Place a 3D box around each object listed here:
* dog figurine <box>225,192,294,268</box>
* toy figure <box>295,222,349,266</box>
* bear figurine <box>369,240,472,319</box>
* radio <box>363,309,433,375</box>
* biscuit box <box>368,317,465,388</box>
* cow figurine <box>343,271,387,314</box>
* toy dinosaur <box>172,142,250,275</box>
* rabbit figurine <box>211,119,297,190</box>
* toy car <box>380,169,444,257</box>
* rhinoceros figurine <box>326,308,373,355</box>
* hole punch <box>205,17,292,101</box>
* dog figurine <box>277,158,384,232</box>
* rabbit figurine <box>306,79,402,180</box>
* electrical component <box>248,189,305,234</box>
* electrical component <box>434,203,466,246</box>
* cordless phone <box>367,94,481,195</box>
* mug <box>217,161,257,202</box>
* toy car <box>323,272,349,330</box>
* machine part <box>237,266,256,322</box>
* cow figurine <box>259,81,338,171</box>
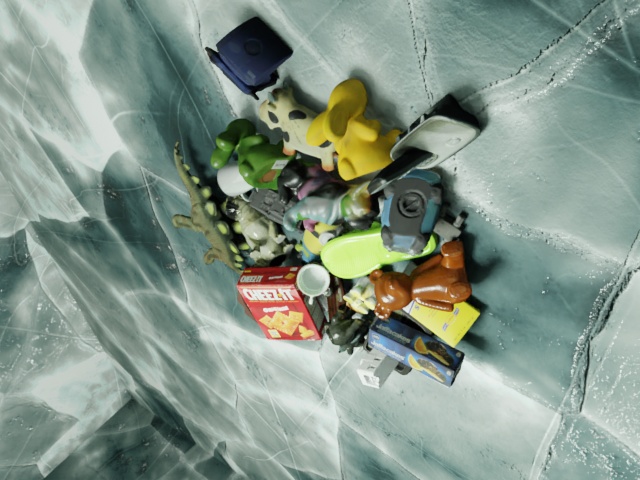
[{"bbox_3d":[-0.164,-0.028,1.395,0.191,0.121,0.172,55,162,28],"label":"dog figurine"},{"bbox_3d":[-0.006,-0.002,1.253,0.089,0.082,0.180,41,146,5],"label":"toy figure"},{"bbox_3d":[0.191,0.083,1.056,0.196,0.120,0.131,-7,158,11],"label":"bear figurine"},{"bbox_3d":[0.193,0.214,1.261,0.131,0.073,0.229,34,143,17],"label":"radio"},{"bbox_3d":[0.204,0.235,1.160,0.203,0.063,0.059,23,136,24],"label":"biscuit box"},{"bbox_3d":[0.108,0.117,1.255,0.068,0.098,0.167,37,162,3],"label":"cow figurine"},{"bbox_3d":[-0.299,-0.060,1.480,0.199,0.105,0.470,-5,130,38],"label":"toy dinosaur"},{"bbox_3d":[-0.162,-0.194,1.180,0.170,0.159,0.121,53,140,25],"label":"rabbit figurine"},{"bbox_3d":[0.173,-0.049,1.003,0.109,0.103,0.161,8,87,18],"label":"toy car"},{"bbox_3d":[0.076,0.231,1.321,0.073,0.112,0.190,25,176,24],"label":"rhinoceros figurine"},{"bbox_3d":[-0.130,-0.350,1.028,0.142,0.116,0.092,47,136,-1],"label":"hole punch"},{"bbox_3d":[0.031,-0.100,1.099,0.219,0.108,0.191,-18,74,30],"label":"dog figurine"},{"bbox_3d":[0.054,-0.200,0.970,0.122,0.162,0.173,3,109,59],"label":"rabbit figurine"},{"bbox_3d":[-0.099,-0.074,1.255,0.134,0.058,0.114,27,174,25],"label":"electrical component"},{"bbox_3d":[0.241,-0.026,1.030,0.063,0.021,0.094,36,143,15],"label":"electrical component"},{"bbox_3d":[0.157,-0.144,0.867,0.088,0.184,0.146,53,144,-1],"label":"cordless phone"},{"bbox_3d":[-0.178,-0.144,1.293,0.107,0.081,0.109,-13,111,40],"label":"mug"},{"bbox_3d":[0.045,0.150,1.338,0.053,0.089,0.201,23,136,29],"label":"toy car"},{"bbox_3d":[-0.136,0.171,1.542,0.202,0.087,0.200,36,142,17],"label":"machine part"},{"bbox_3d":[-0.040,-0.231,1.068,0.195,0.085,0.127,27,140,22],"label":"cow figurine"}]
